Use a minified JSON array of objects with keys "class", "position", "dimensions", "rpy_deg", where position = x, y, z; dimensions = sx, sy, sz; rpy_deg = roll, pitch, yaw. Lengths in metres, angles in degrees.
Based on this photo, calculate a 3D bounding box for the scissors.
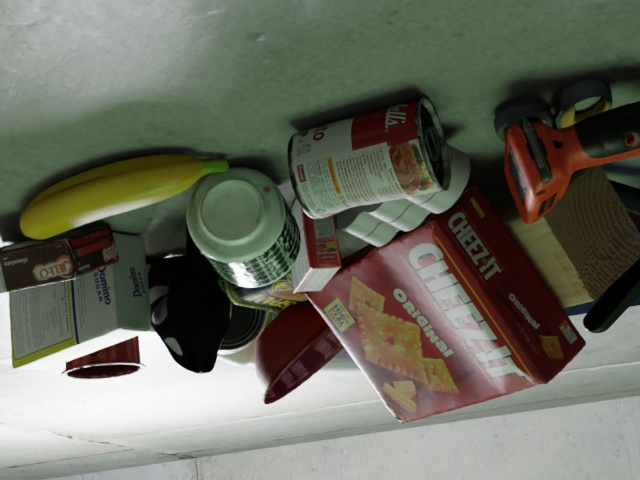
[{"class":"scissors","position":[0.180,-0.077,0.849],"dimensions":[0.096,0.016,0.202],"rpy_deg":[-10,163,0]}]

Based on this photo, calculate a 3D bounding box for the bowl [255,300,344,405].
[{"class":"bowl","position":[-0.017,0.104,1.151],"dimensions":[0.162,0.055,0.162],"rpy_deg":[-40,165,-13]}]

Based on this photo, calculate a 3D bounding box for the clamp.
[{"class":"clamp","position":[0.327,-0.003,1.000],"dimensions":[0.209,0.164,0.036],"rpy_deg":[-13,-149,-18]}]

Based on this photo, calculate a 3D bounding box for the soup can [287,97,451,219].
[{"class":"soup can","position":[0.036,-0.057,0.768],"dimensions":[0.102,0.068,0.068],"rpy_deg":[-13,163,21]}]

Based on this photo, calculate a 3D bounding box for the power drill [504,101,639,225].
[{"class":"power drill","position":[0.232,-0.072,0.785],"dimensions":[0.187,0.057,0.184],"rpy_deg":[-20,162,4]}]

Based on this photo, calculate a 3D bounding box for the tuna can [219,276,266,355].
[{"class":"tuna can","position":[-0.102,0.079,1.144],"dimensions":[0.086,0.086,0.034],"rpy_deg":[-4,165,-11]}]

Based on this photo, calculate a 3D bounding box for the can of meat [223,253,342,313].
[{"class":"can of meat","position":[-0.033,0.031,1.064],"dimensions":[0.084,0.057,0.101],"rpy_deg":[-19,161,28]}]

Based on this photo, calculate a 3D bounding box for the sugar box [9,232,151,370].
[{"class":"sugar box","position":[-0.231,0.062,1.017],"dimensions":[0.177,0.093,0.048],"rpy_deg":[-20,160,38]}]

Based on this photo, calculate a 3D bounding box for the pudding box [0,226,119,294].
[{"class":"pudding box","position":[-0.243,0.019,0.918],"dimensions":[0.113,0.039,0.090],"rpy_deg":[-9,-175,14]}]

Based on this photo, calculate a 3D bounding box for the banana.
[{"class":"banana","position":[-0.169,-0.031,0.826],"dimensions":[0.198,0.037,0.069],"rpy_deg":[-14,163,23]}]

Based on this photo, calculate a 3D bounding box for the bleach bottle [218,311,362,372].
[{"class":"bleach bottle","position":[-0.031,0.103,1.268],"dimensions":[0.250,0.102,0.068],"rpy_deg":[5,168,-19]}]

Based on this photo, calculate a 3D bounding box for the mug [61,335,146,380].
[{"class":"mug","position":[-0.244,0.104,1.176],"dimensions":[0.093,0.081,0.117],"rpy_deg":[-8,164,3]}]

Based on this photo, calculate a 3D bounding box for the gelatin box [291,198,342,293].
[{"class":"gelatin box","position":[-0.006,0.001,0.940],"dimensions":[0.030,0.073,0.089],"rpy_deg":[-3,163,-12]}]

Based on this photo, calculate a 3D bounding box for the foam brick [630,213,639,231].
[{"class":"foam brick","position":[0.348,-0.014,1.075],"dimensions":[0.078,0.053,0.051],"rpy_deg":[7,159,-42]}]

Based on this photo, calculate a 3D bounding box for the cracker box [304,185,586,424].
[{"class":"cracker box","position":[0.101,0.067,0.942],"dimensions":[0.072,0.164,0.214],"rpy_deg":[-38,-176,-34]}]

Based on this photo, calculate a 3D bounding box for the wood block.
[{"class":"wood block","position":[0.173,0.015,0.958],"dimensions":[0.090,0.090,0.207],"rpy_deg":[-36,-173,-34]}]
